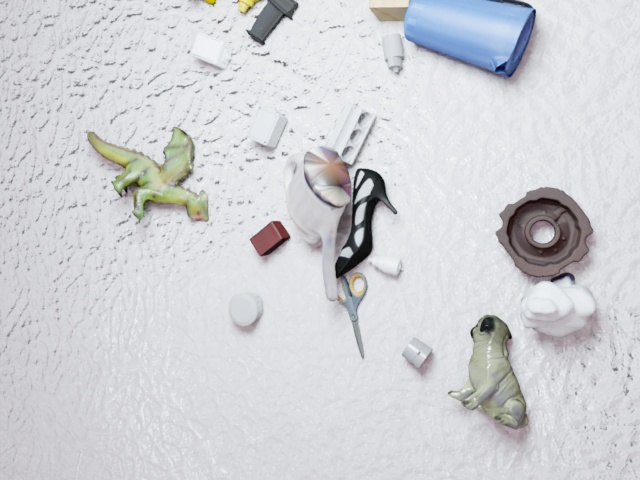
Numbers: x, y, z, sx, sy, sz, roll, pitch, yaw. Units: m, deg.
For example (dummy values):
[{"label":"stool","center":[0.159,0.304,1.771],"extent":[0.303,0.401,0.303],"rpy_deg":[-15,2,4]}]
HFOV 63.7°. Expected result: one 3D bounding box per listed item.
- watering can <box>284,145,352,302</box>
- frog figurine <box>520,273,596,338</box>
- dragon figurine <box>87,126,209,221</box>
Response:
[{"label":"watering can","center":[0.003,-0.057,1.134],"extent":[0.353,0.104,0.220],"rpy_deg":[67,149,22]},{"label":"frog figurine","center":[0.449,0.131,0.975],"extent":[0.137,0.160,0.123],"rpy_deg":[-14,88,21]},{"label":"dragon figurine","center":[-0.436,-0.199,1.366],"extent":[0.243,0.121,0.413],"rpy_deg":[-37,80,0]}]
